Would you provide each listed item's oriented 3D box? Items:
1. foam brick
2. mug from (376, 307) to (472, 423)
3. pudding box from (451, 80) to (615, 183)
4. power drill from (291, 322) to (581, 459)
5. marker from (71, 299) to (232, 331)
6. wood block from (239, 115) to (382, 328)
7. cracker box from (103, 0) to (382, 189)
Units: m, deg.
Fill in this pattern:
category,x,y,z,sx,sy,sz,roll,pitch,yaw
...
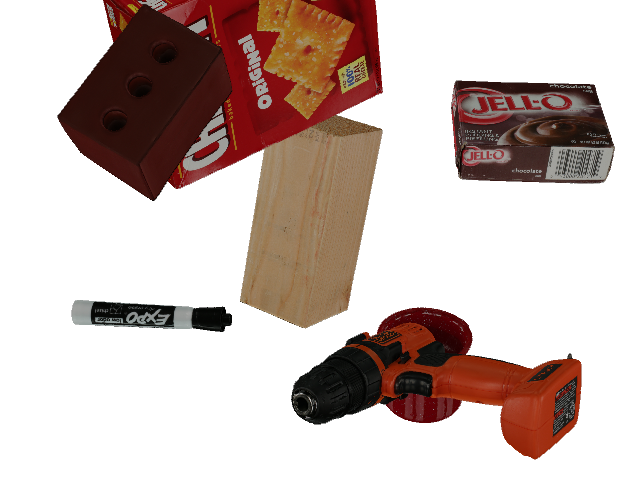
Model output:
category,x,y,z,sx,sy,sz,roll,pitch,yaw
foam brick,-0.090,-0.072,0.561,0.053,0.078,0.051,31,-13,10
mug,0.110,0.121,1.067,0.093,0.081,0.117,23,40,34
pudding box,0.158,-0.084,0.812,0.113,0.039,0.090,3,40,0
power drill,0.093,0.114,0.825,0.188,0.057,0.184,10,17,32
marker,-0.126,0.057,0.802,0.121,0.020,0.020,2,0,8
wood block,-0.011,-0.026,1.128,0.090,0.206,0.090,20,21,27
cracker box,-0.054,-0.159,0.876,0.213,0.164,0.072,-28,46,-22
